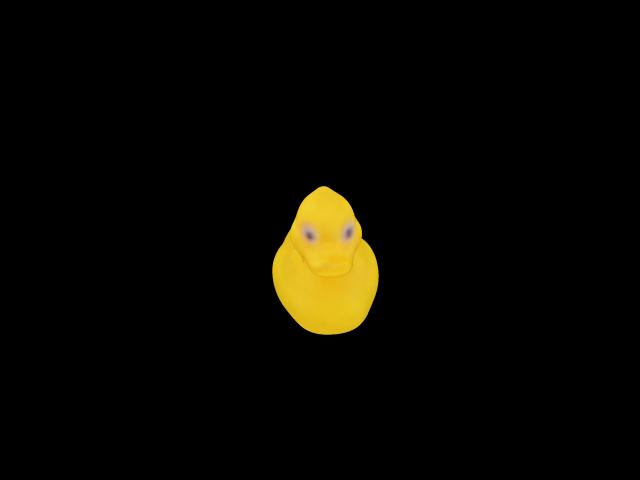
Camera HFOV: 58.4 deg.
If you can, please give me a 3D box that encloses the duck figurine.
[{"bbox_3d":[0.004,0.001,0.400,0.077,0.086,0.104,-4,43,-4],"label":"duck figurine"}]
